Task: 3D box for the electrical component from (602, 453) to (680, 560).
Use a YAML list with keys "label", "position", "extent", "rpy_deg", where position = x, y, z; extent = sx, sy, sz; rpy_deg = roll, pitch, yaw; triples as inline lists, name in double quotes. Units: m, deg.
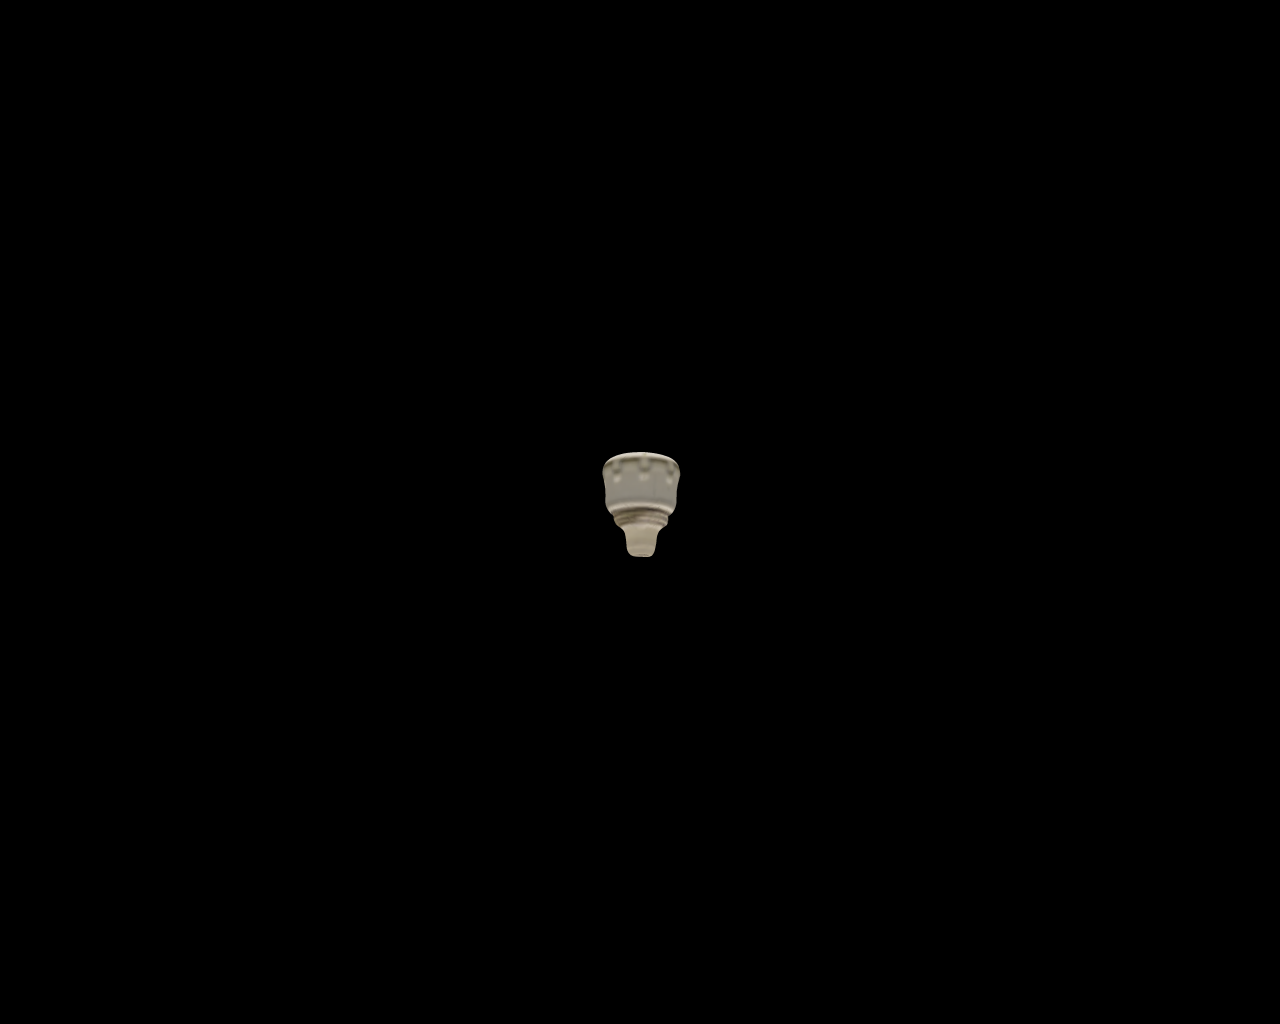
- label: "electrical component"
  position: [0.001, -0.003, 0.650]
  extent: [0.048, 0.062, 0.048]
  rpy_deg: [0, -13, 0]
